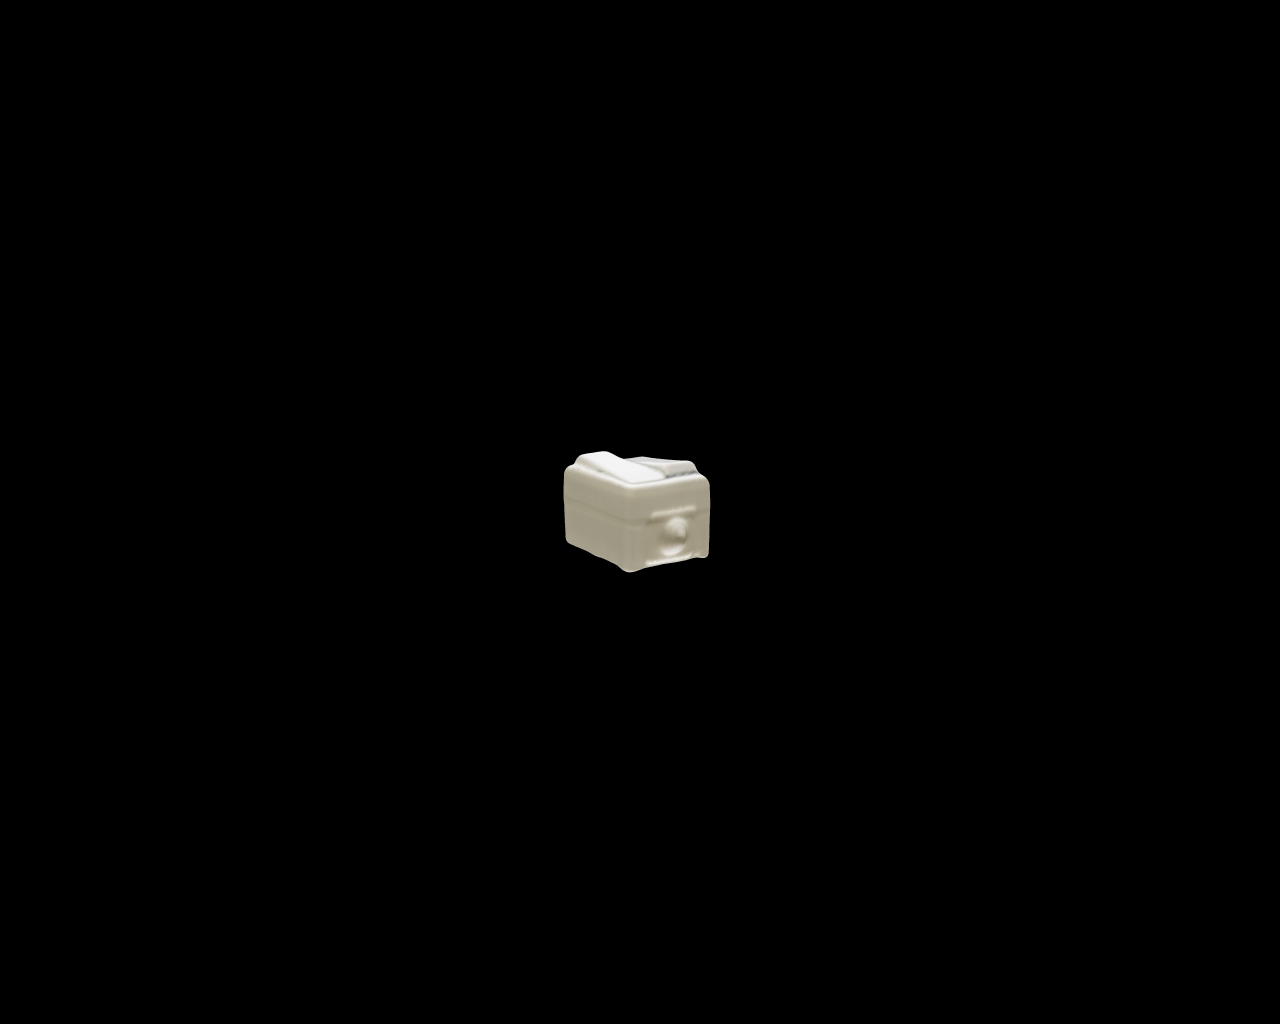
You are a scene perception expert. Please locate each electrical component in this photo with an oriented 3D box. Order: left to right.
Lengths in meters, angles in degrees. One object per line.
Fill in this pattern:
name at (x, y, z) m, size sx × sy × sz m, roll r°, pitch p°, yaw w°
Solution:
electrical component at (0.001, -0.003, 0.650) m, size 0.062 × 0.061 × 0.096 m, roll -8°, pitch 16°, yaw -31°
